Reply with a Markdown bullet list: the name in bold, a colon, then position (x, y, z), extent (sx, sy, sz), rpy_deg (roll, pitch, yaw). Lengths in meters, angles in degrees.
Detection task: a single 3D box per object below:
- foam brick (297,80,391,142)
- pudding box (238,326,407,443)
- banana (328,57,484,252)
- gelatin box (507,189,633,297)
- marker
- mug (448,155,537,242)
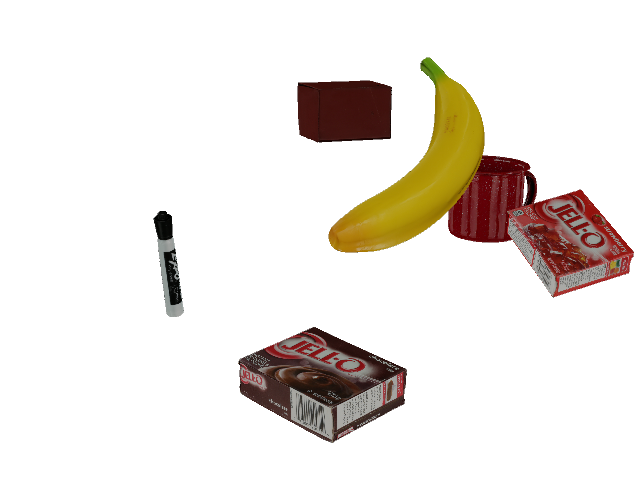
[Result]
- **foam brick**: position (0.023, -0.123, 1.016), extent (0.078, 0.051, 0.053), rpy_deg (-5, 16, -22)
- **pudding box**: position (0.001, 0.117, 0.887), extent (0.089, 0.039, 0.114), rpy_deg (-21, 32, -41)
- **banana**: position (0.070, -0.050, 0.733), extent (0.070, 0.037, 0.197), rpy_deg (20, 49, 11)
- **gelatin box**: position (0.211, 0.000, 0.912), extent (0.073, 0.030, 0.089), rpy_deg (-16, 46, -11)
- **marker**: position (-0.159, 0.025, 1.120), extent (0.020, 0.121, 0.020), rpy_deg (-2, 28, 1)
- **mug**: position (0.195, -0.048, 1.202), extent (0.117, 0.081, 0.093), rpy_deg (-9, 19, -31)
